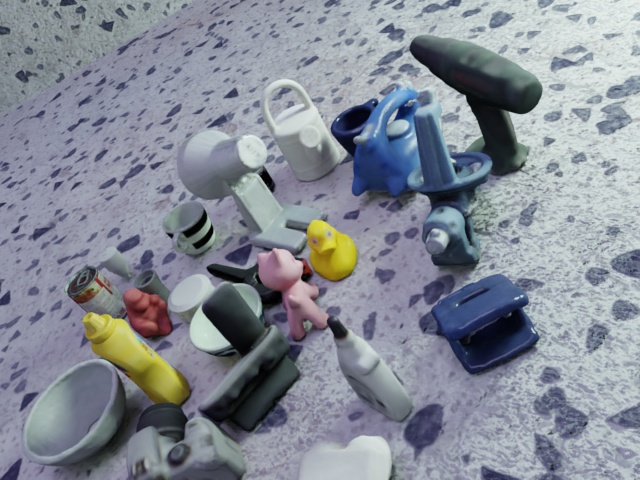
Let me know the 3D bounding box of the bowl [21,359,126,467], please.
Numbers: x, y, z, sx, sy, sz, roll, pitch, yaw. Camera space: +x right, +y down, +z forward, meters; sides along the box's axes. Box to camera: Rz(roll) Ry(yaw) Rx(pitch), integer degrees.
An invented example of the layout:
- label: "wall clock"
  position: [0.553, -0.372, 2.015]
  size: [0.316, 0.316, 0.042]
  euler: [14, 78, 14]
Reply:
- label: "bowl"
  position: [-0.354, 0.269, 0.861]
  size: [0.167, 0.075, 0.167]
  euler: [-18, 40, 16]

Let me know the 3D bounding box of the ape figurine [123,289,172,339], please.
- label: "ape figurine"
  position: [-0.299, 0.120, 0.974]
  size: [0.076, 0.092, 0.078]
  euler: [-5, 45, 29]

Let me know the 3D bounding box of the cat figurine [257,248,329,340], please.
- label: "cat figurine"
  position: [-0.049, 0.066, 0.847]
  size: [0.067, 0.118, 0.127]
  euler: [-30, 38, 2]

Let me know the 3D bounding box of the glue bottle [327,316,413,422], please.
- label: "glue bottle"
  position: [0.048, 0.142, 0.656]
  size: [0.077, 0.174, 0.037]
  euler: [21, 62, 45]

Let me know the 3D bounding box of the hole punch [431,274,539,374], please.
- label: "hole punch"
  position: [0.189, 0.088, 0.688]
  size: [0.108, 0.091, 0.101]
  euler: [-28, 38, 4]

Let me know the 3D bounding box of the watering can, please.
- label: "watering can"
  position: [-0.039, -0.212, 1.081]
  size: [0.172, 0.195, 0.101]
  euler: [21, 62, 45]

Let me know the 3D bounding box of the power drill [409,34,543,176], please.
- label: "power drill"
  position: [0.242, -0.208, 0.880]
  size: [0.076, 0.209, 0.228]
  euler: [-41, 39, -12]

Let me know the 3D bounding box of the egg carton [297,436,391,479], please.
- label: "egg carton"
  position: [0.025, 0.282, 0.603]
  size: [0.107, 0.070, 0.150]
  euler: [-14, 41, 20]

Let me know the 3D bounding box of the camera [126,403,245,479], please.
- label: "camera"
  position: [-0.189, 0.266, 0.736]
  size: [0.143, 0.101, 0.136]
  euler: [-31, 38, 1]

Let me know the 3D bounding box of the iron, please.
- label: "iron"
  position: [0.133, -0.194, 0.990]
  size: [0.118, 0.142, 0.259]
  euler: [5, 51, 37]

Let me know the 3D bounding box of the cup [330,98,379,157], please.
- label: "cup"
  position: [0.084, -0.197, 1.064]
  size: [0.091, 0.095, 0.118]
  euler: [14, 56, 42]

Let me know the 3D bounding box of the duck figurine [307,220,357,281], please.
- label: "duck figurine"
  position: [0.008, 0.003, 0.903]
  size: [0.077, 0.086, 0.104]
  euler: [-28, 38, 4]

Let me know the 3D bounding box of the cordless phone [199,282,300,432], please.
- label: "cordless phone"
  position: [-0.122, 0.149, 0.750]
  size: [0.093, 0.186, 0.148]
  euler: [17, 59, 43]

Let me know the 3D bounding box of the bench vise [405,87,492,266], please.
- label: "bench vise"
  position: [0.177, -0.084, 0.779]
  size: [0.121, 0.220, 0.207]
  euler: [-19, 40, 16]

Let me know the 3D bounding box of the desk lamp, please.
- label: "desk lamp"
  position: [-0.124, -0.095, 0.994]
  size: [0.202, 0.214, 0.118]
  euler: [11, 54, 40]
